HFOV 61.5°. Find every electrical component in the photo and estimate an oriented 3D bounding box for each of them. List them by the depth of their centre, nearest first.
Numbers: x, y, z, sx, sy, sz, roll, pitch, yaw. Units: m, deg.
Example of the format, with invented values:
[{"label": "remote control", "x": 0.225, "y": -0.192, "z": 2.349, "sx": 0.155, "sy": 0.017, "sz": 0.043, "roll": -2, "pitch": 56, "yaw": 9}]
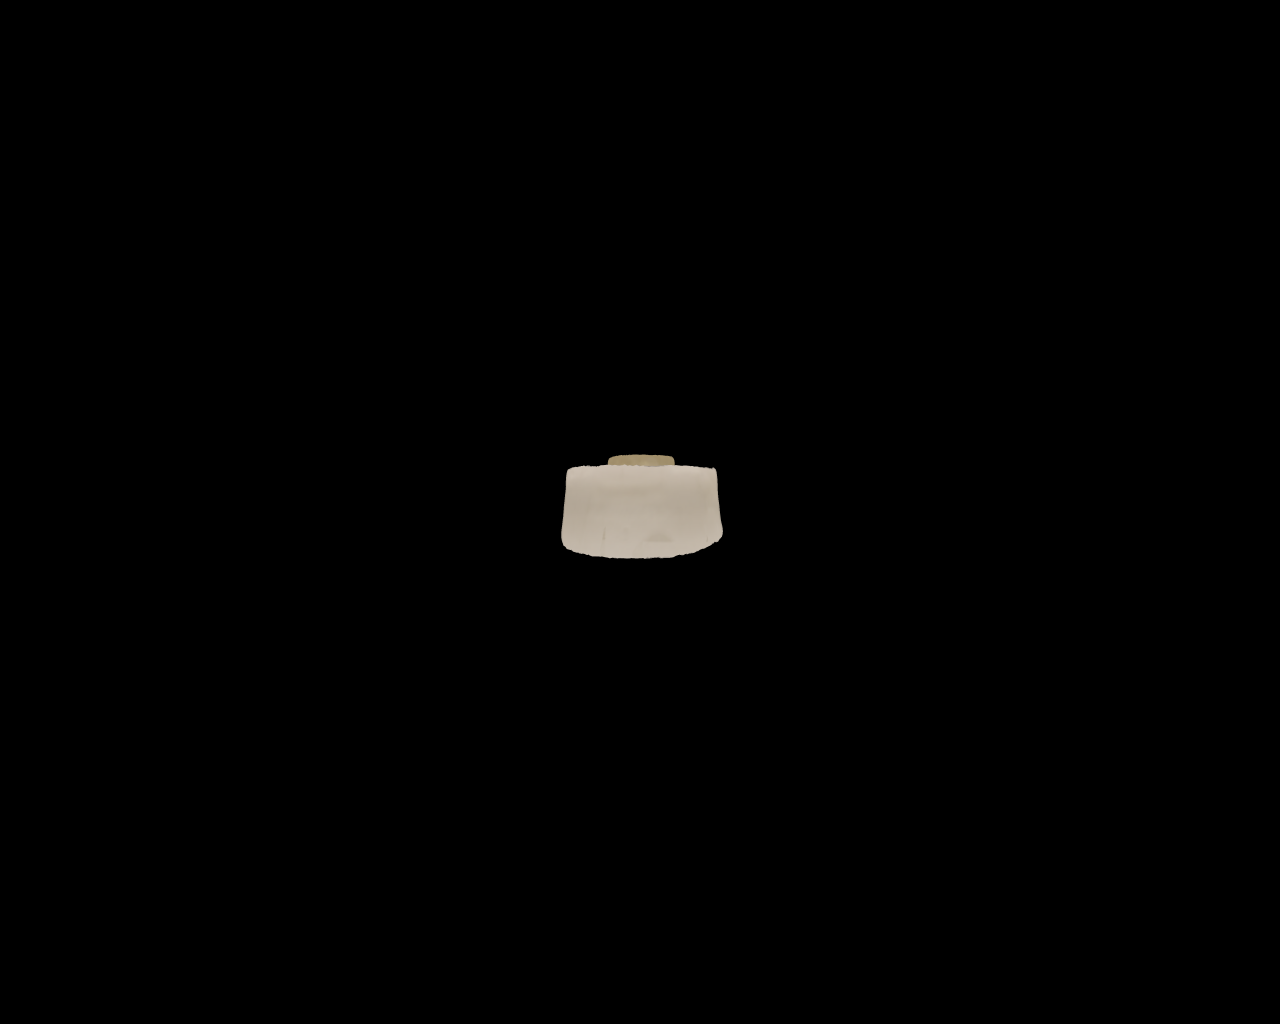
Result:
[{"label": "electrical component", "x": 0.001, "y": -0.003, "z": 0.650, "sx": 0.099, "sy": 0.064, "sz": 0.099, "roll": 0, "pitch": 0, "yaw": 0}]
